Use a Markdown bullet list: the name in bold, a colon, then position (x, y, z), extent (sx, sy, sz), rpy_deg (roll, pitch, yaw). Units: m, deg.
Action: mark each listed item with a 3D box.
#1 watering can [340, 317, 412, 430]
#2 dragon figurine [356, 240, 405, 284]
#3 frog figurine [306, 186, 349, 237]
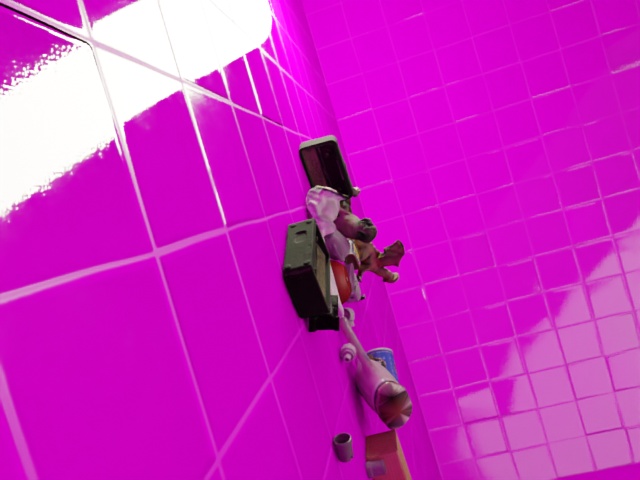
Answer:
- **watering can**: position (0.153, 0.394, 1.476), extent (0.343, 0.104, 0.226), rpy_deg (65, -13, -21)
- **dragon figurine**: position (0.227, 0.043, 2.126), extent (0.125, 0.242, 0.402), rpy_deg (-85, 159, -53)
- **frog figurine**: position (0.005, -0.079, 1.560), extent (0.160, 0.123, 0.136), rpy_deg (-70, 161, -1)
